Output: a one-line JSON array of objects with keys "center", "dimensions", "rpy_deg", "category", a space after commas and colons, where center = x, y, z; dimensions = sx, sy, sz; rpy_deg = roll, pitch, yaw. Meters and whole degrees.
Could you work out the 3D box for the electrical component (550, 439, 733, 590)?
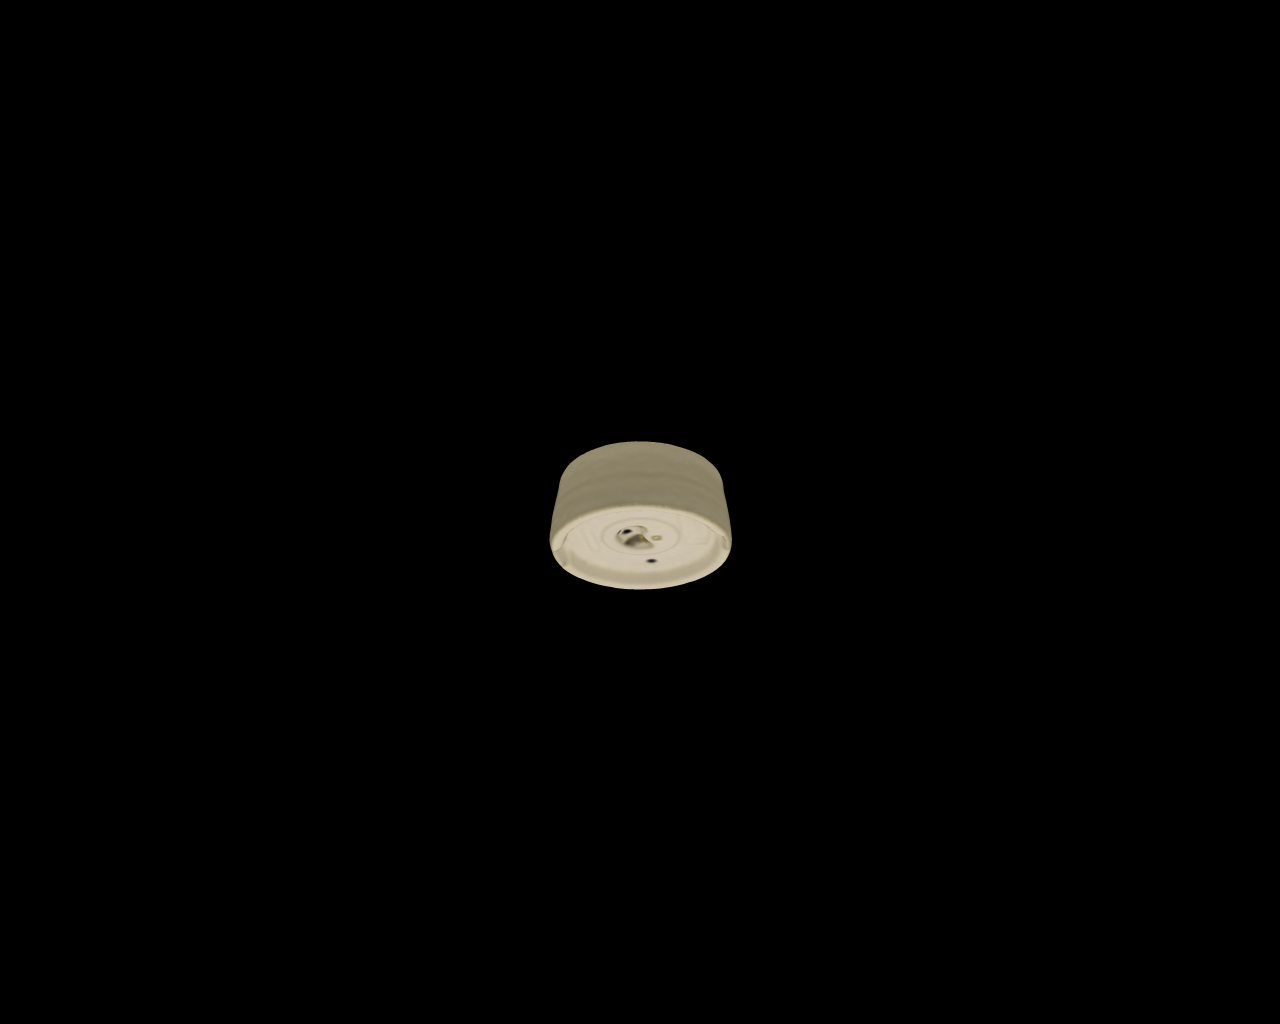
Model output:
[{"center": [0.001, -0.003, 0.650], "dimensions": [0.108, 0.060, 0.108], "rpy_deg": [0, -30, 0], "category": "electrical component"}]
